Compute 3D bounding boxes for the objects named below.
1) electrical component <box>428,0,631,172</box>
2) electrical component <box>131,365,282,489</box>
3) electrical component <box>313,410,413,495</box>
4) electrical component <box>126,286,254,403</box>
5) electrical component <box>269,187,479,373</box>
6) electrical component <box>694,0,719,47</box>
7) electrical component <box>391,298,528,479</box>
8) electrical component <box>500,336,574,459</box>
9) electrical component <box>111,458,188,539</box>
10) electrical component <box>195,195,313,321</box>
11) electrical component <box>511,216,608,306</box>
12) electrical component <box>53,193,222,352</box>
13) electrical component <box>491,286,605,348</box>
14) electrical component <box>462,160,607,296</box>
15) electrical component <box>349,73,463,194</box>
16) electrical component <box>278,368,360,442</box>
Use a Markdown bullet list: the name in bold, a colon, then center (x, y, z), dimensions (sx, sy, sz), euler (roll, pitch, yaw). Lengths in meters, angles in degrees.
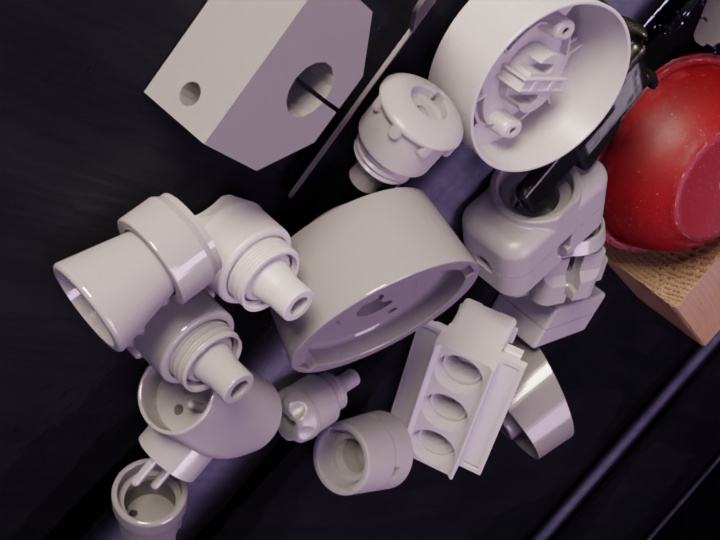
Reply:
- **electrical component**: center (0.085, -0.103, 0.557), dimensions (0.099, 0.064, 0.099), euler (-36, 151, -24)
- **electrical component**: center (-0.088, 0.082, 0.559), dimensions (0.079, 0.044, 0.077), euler (-50, 153, 2)
- **electrical component**: center (0.001, 0.127, 0.743), dimensions (0.047, 0.055, 0.055), euler (0, 126, -52)
- **electrical component**: center (-0.075, 0.036, 0.497), dimensions (0.048, 0.062, 0.048), euler (-36, 151, -24)
- **electrical component**: center (0.000, 0.000, 0.556), dimensions (0.108, 0.060, 0.108), euler (-26, 162, -9)
- **electrical component**: center (0.282, -0.195, 0.750), dimensions (0.056, 0.050, 0.089), euler (-31, 149, -31)
- **electrical component**: center (0.072, 0.085, 0.780), dimensions (0.063, 0.079, 0.121), euler (-54, 164, -46)
- **electrical component**: center (0.131, 0.099, 0.858), dimensions (0.064, 0.099, 0.099), euler (-39, 152, -7)
- **electrical component**: center (-0.115, 0.131, 0.589), dimensions (0.040, 0.040, 0.046), euler (-33, 154, -30)
- **electrical component**: center (-0.048, -0.002, 0.489), dimensions (0.043, 0.062, 0.043), euler (-36, 151, -24)
- **electrical component**: center (0.140, -0.016, 0.758), dimensions (0.078, 0.058, 0.057), euler (-11, 135, -19)
- **electrical component**: center (-0.091, 0.000, 0.446), dimensions (0.055, 0.045, 0.045), euler (-39, 152, -20)
- **electrical component**: center (0.154, 0.011, 0.828), dimensions (0.083, 0.047, 0.075), euler (-12, 135, -51)
- **electrical component**: center (0.113, -0.038, 0.695), dimensions (0.095, 0.054, 0.059), euler (-41, 152, -16)
- **electrical component**: center (0.017, -0.063, 0.533), dimensions (0.048, 0.048, 0.062), euler (-19, 159, -45)
- **electrical component**: center (-0.025, 0.079, 0.662), dimensions (0.061, 0.035, 0.035), euler (-30, 147, -38)
